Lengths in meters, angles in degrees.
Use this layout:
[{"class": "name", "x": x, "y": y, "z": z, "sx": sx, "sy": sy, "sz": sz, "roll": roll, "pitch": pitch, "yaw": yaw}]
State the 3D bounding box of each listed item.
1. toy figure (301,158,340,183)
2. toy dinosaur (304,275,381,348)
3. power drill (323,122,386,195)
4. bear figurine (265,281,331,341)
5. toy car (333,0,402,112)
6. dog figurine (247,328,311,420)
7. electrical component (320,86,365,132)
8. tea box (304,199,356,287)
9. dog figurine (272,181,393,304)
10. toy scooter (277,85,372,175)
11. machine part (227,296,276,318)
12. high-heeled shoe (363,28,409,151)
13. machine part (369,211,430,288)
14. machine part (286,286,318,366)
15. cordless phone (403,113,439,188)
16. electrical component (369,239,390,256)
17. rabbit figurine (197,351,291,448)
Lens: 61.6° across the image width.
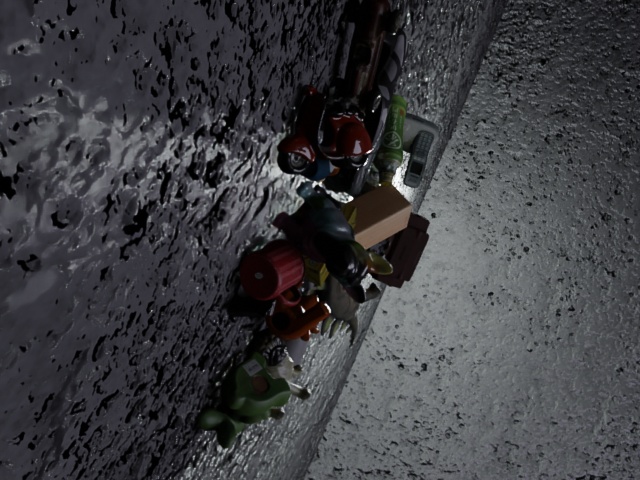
[{"class": "toy figure", "x": 0.007, "y": -0.142, "z": 0.987, "sx": 0.154, "sy": 0.058, "sz": 0.064, "roll": -36, "pitch": 148, "yaw": -64}, {"class": "toy dinosaur", "x": 0.055, "y": 0.160, "z": 1.430, "sx": 0.198, "sy": 0.105, "sz": 0.470, "roll": -42, "pitch": 140, "yaw": -6}, {"class": "power drill", "x": 0.076, "y": -0.194, "z": 1.144, "sx": 0.207, "sy": 0.086, "sz": 0.231, "roll": -55, "pitch": 166, "yaw": -63}, {"class": "bear figurine", "x": -0.036, "y": 0.146, "z": 1.128, "sx": 0.132, "sy": 0.120, "sz": 0.196, "roll": -48, "pitch": 167, "yaw": 12}, {"class": "toy car", "x": 0.074, "y": -0.307, "z": 0.912, "sx": 0.053, "sy": 0.089, "sz": 0.202, "roll": -51, "pitch": 160, "yaw": -52}, {"class": "dog figurine", "x": -0.128, "y": 0.283, "z": 1.153, "sx": 0.172, "sy": 0.121, "sz": 0.190, "roll": -37, "pitch": 126, "yaw": -6}, {"class": "electrical component", "x": 0.038, "y": -0.211, "z": 0.942, "sx": 0.045, "sy": 0.078, "sz": 0.102, "roll": -73, "pitch": 178, "yaw": -49}, {"class": "tea box", "x": -0.002, "y": -0.003, "z": 1.095, "sx": 0.169, "sy": 0.098, "sz": 0.068, "roll": -58, "pitch": 163, "yaw": -25}, {"class": "dog figurine", "x": 0.029, "y": 0.008, "z": 0.961, "sx": 0.108, "sy": 0.219, "sz": 0.191, "roll": -47, "pitch": 167, "yaw": 9}, {"class": "toy scooter", "x": 0.012, "y": -0.179, "z": 0.864, "sx": 0.184, "sy": 0.075, "sz": 0.135, "roll": -11, "pitch": 113, "yaw": -36}, {"class": "machine part", "x": -0.112, "y": 0.111, "z": 0.944, "sx": 0.139, "sy": 0.084, "sz": 0.039, "roll": -37, "pitch": 123, "yaw": -79}, {"class": "high-heeled shoe", "x": 0.126, "y": -0.301, "z": 1.068, "sx": 0.145, "sy": 0.086, "sz": 0.248, "roll": -10, "pitch": 105, "yaw": -52}, {"class": "machine part", "x": 0.199, "y": 0.013, "z": 1.439, "sx": 0.201, "sy": 0.087, "sz": 0.201, "roll": -122, "pitch": -127, "yaw": -74}, {"class": "machine part", "x": -0.061, "y": 0.220, "z": 1.275, "sx": 0.243, "sy": 0.079, "sz": 0.079, "roll": -68, "pitch": 166, "yaw": 8}, {"class": "cordless phone", "x": 0.227, "y": -0.239, "z": 1.436, "sx": 0.089, "sy": 0.146, "sz": 0.184, "roll": 175, "pitch": -69, "yaw": -74}, {"class": "electrical component", "x": 0.091, "y": -0.003, "z": 1.365, "sx": 0.115, "sy": 0.134, "sz": 0.058, "roll": 11, "pitch": -103, "yaw": 60}, {"class": "rabbit figurine", "x": -0.155, "y": 0.331, "z": 1.041, "sx": 0.170, "sy": 0.121, "sz": 0.159, "roll": -58, "pitch": 169, "yaw": 32}]
